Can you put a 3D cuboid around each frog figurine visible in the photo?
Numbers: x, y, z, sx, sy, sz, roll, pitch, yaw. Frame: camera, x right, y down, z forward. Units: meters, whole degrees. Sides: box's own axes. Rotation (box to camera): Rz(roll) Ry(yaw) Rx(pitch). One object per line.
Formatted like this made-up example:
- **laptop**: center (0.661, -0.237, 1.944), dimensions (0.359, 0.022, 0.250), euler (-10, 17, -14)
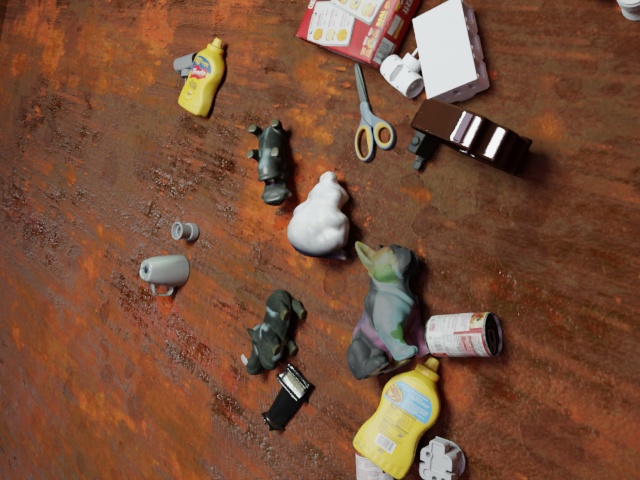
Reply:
- **frog figurine**: center (0.003, -0.050, 0.986), dimensions (0.139, 0.123, 0.157), euler (29, 117, 57)
